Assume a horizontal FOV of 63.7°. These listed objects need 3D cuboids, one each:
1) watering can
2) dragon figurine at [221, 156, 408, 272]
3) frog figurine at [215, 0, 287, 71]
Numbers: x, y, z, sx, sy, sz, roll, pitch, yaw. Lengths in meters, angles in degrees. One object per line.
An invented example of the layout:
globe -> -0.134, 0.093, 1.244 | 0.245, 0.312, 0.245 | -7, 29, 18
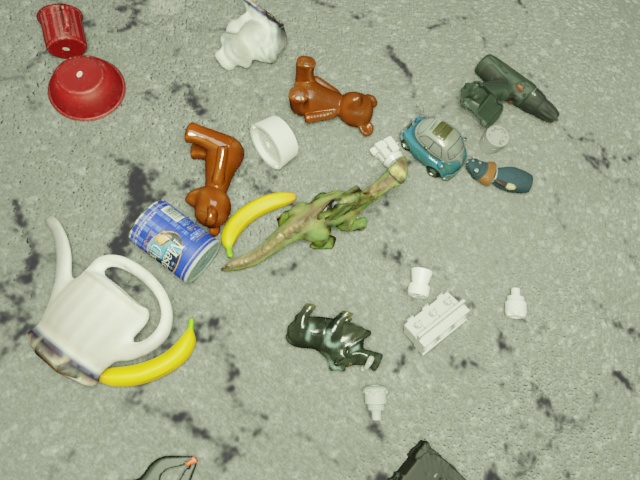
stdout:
watering can -> -0.433, 0.113, 0.936 | 0.350, 0.102, 0.227 | 31, 69, 15
dragon figurine -> 0.003, -0.050, 0.984 | 0.414, 0.240, 0.123 | -30, 84, -19
frog figurine -> -0.158, -0.451, 1.183 | 0.137, 0.124, 0.158 | 35, 106, -5
